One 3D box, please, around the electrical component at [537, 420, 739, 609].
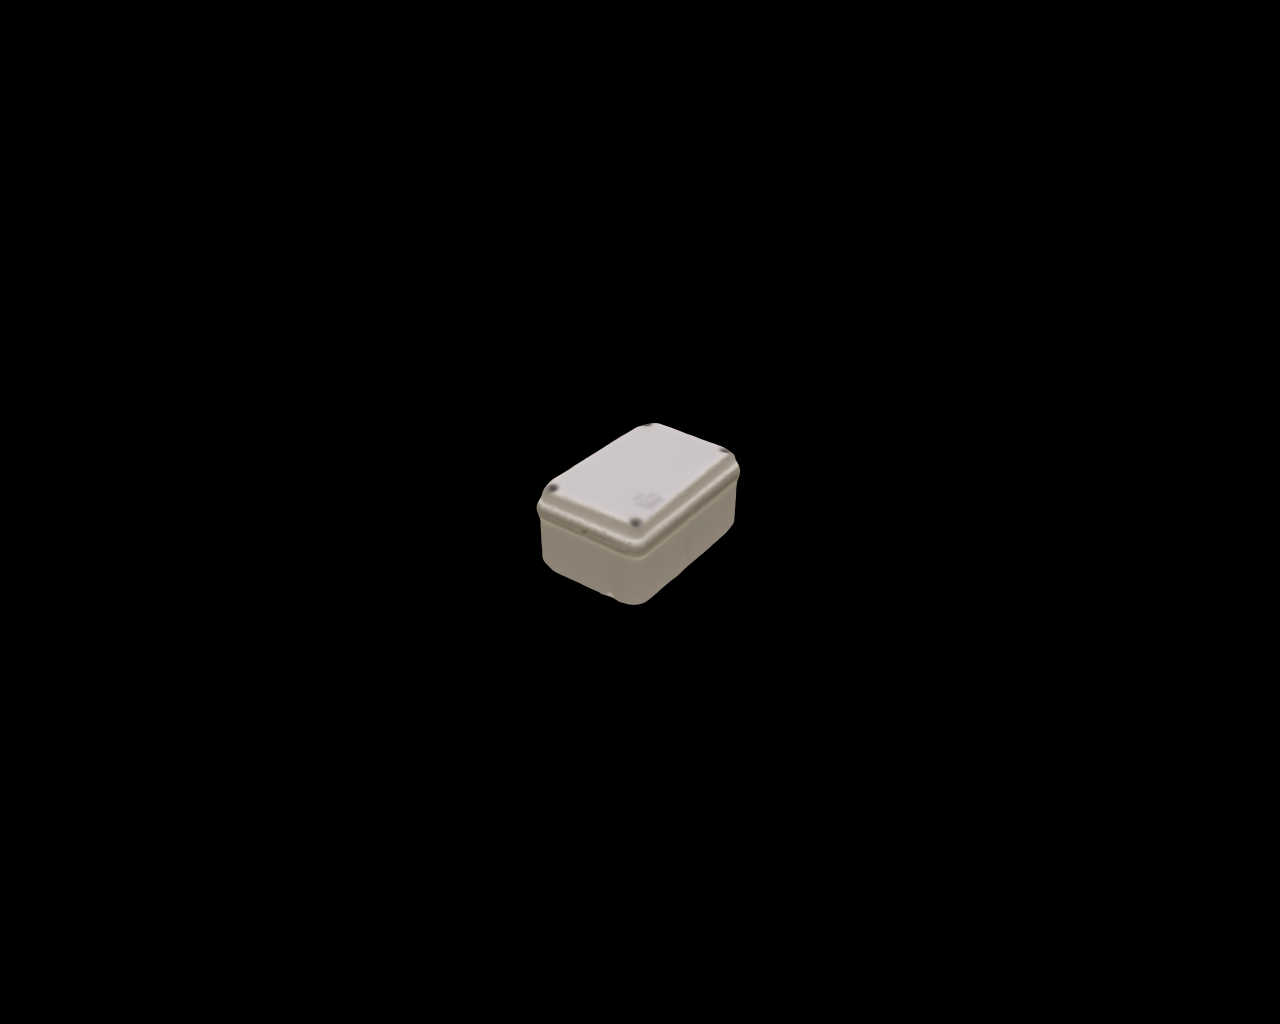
[{"bbox_3d":[0.001,-0.003,0.650,0.078,0.057,0.113,22,40,30],"label":"electrical component"}]
